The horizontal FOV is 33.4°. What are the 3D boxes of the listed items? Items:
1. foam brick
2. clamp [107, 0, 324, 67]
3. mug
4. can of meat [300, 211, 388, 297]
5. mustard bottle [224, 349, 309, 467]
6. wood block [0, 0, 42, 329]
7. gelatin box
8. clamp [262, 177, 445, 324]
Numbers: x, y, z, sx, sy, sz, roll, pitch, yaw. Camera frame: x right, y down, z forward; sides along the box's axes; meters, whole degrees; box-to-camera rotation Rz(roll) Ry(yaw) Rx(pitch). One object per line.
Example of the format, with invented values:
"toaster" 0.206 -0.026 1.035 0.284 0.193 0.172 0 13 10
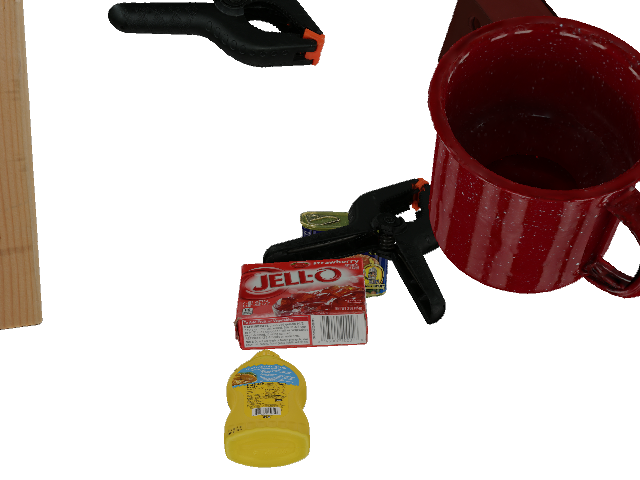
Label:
"foam brick" 0.126 -0.143 0.767 0.051 0.053 0.078 -18 -31 -22
"clamp" -0.076 -0.197 0.875 0.171 0.120 0.039 18 -26 -5
"mug" 0.096 -0.023 0.437 0.093 0.117 0.081 -34 -27 -20
"can of meat" 0.027 0.016 1.184 0.102 0.084 0.057 2 17 -2
"mustard bottle" -0.064 0.188 1.265 0.096 0.058 0.191 -3 27 -2
"wood block" -0.220 -0.055 0.626 0.090 0.206 0.090 -7 25 -22
"gelatin box" -0.013 0.042 0.741 0.089 0.030 0.073 -3 29 2
"clamp" 0.068 0.002 0.971 0.165 0.036 0.209 22 35 22
